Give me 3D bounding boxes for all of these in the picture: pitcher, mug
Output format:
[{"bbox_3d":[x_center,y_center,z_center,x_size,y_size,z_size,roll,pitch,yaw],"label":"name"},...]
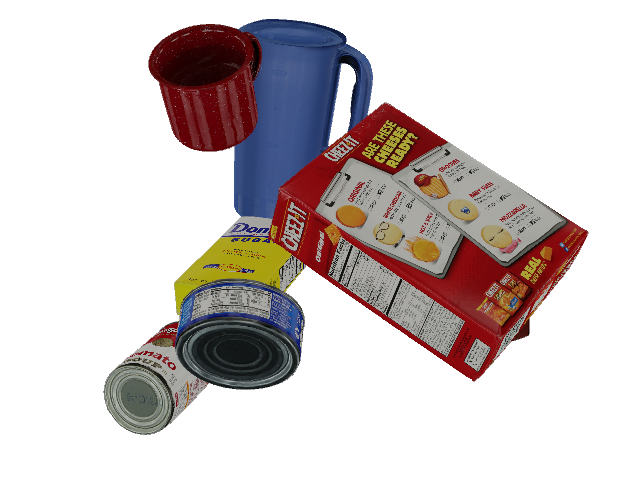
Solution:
[{"bbox_3d":[-0.036,-0.141,1.310,0.144,0.243,0.149,-6,26,-25],"label":"pitcher"},{"bbox_3d":[-0.094,-0.143,0.969,0.093,0.081,0.117,24,55,27],"label":"mug"}]

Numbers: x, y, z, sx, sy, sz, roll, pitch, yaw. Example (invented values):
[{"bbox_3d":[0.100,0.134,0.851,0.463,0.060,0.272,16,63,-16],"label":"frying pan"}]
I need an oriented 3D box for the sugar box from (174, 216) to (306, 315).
[{"bbox_3d":[-0.076,0.028,1.142,0.093,0.048,0.176,7,29,17],"label":"sugar box"}]

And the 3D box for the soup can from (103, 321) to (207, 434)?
[{"bbox_3d":[-0.141,0.121,0.951,0.069,0.068,0.102,0,17,19],"label":"soup can"}]

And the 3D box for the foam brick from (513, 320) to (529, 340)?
[{"bbox_3d":[0.183,0.061,1.103,0.051,0.078,0.053,-14,20,-43],"label":"foam brick"}]

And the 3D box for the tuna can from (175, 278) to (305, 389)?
[{"bbox_3d":[-0.054,0.065,0.717,0.086,0.033,0.086,3,-40,2],"label":"tuna can"}]

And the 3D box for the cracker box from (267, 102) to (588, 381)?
[{"bbox_3d":[0.089,-0.004,0.889,0.214,0.072,0.164,34,48,16],"label":"cracker box"}]
